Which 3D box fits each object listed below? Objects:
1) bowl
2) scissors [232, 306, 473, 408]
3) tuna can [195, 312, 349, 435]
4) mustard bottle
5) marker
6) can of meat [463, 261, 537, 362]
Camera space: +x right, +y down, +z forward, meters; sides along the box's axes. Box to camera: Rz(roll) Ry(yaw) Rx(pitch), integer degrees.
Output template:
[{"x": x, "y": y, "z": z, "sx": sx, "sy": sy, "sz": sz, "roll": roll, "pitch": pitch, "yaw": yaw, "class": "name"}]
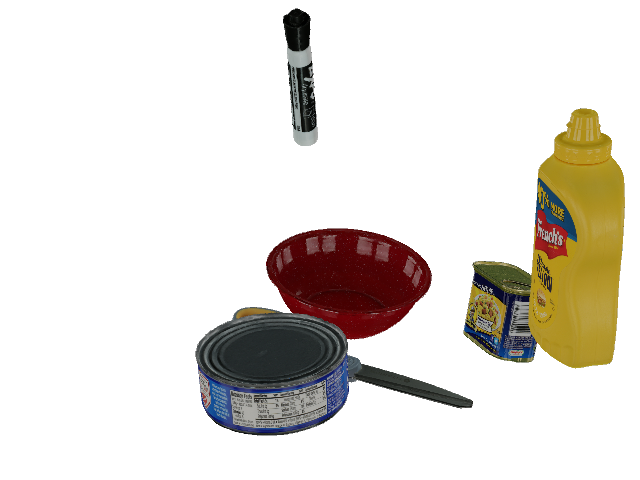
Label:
[{"x": 0.026, "y": 0.049, "z": 1.050, "sx": 0.162, "sy": 0.055, "sz": 0.162, "roll": 3, "pitch": 29, "yaw": -2, "class": "bowl"}, {"x": 0.002, "y": 0.100, "z": 0.781, "sx": 0.202, "sy": 0.016, "sz": 0.096, "roll": 24, "pitch": 38, "yaw": 34, "class": "scissors"}, {"x": -0.026, "y": 0.074, "z": 0.603, "sx": 0.086, "sy": 0.034, "sz": 0.086, "roll": -3, "pitch": 22, "yaw": 1, "class": "tuna can"}, {"x": 0.194, "y": -0.006, "z": 0.807, "sx": 0.058, "sy": 0.192, "sz": 0.096, "roll": -6, "pitch": 26, "yaw": -7, "class": "mustard bottle"}, {"x": -0.014, "y": -0.117, "z": 0.772, "sx": 0.020, "sy": 0.020, "sz": 0.121, "roll": 0, "pitch": -39, "yaw": 4, "class": "marker"}, {"x": 0.202, "y": 0.078, "z": 1.174, "sx": 0.057, "sy": 0.084, "sz": 0.102, "roll": 3, "pitch": 15, "yaw": -20, "class": "can of meat"}]
